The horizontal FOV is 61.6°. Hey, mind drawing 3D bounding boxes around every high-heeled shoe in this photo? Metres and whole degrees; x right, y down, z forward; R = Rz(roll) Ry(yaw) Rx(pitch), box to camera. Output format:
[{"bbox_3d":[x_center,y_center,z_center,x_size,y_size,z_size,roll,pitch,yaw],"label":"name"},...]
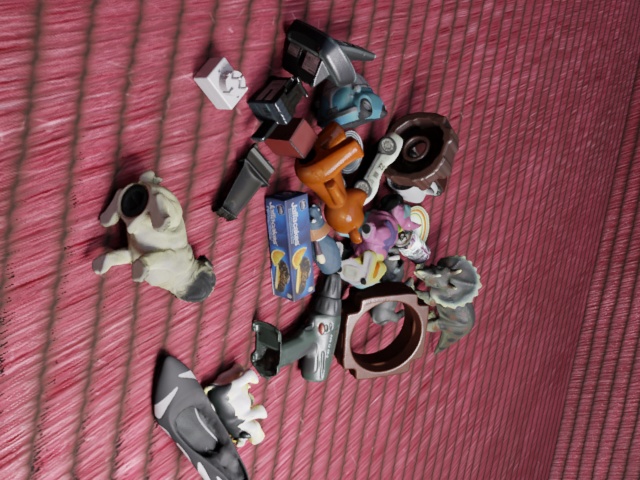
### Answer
[{"bbox_3d":[-0.189,0.307,0.877,0.086,0.145,0.248,-35,126,-38],"label":"high-heeled shoe"}]

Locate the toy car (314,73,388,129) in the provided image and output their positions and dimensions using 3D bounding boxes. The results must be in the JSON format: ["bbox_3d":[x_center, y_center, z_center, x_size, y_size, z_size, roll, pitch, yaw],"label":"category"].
[{"bbox_3d":[0.059,-0.270,1.031,0.161,0.109,0.102,-24,100,-52],"label":"toy car"}]

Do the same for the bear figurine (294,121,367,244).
[{"bbox_3d":[0.043,-0.097,0.991,0.132,0.120,0.195,-39,126,4],"label":"bear figurine"}]

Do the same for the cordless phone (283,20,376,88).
[{"bbox_3d":[0.041,-0.320,0.948,0.184,0.147,0.088,-6,125,-35],"label":"cordless phone"}]

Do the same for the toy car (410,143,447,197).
[{"bbox_3d":[0.256,-0.185,1.305,0.202,0.053,0.089,42,55,-43],"label":"toy car"}]

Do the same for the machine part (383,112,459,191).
[{"bbox_3d":[0.215,-0.194,1.173,0.056,0.180,0.179,32,77,-51],"label":"machine part"}]

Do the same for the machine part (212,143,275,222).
[{"bbox_3d":[-0.129,-0.091,0.917,0.139,0.039,0.084,-58,141,-22],"label":"machine part"}]

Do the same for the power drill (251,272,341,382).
[{"bbox_3d":[-0.039,0.179,1.069,0.207,0.086,0.231,-8,106,-54],"label":"power drill"}]

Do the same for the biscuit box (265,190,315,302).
[{"bbox_3d":[-0.056,0.010,1.008,0.063,0.059,0.202,-23,117,-42],"label":"biscuit box"}]

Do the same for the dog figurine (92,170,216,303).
[{"bbox_3d":[-0.222,0.002,0.810,0.190,0.121,0.172,26,84,-62],"label":"dog figurine"}]

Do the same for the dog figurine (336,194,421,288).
[{"bbox_3d":[0.134,-0.002,1.182,0.219,0.109,0.191,-13,107,-48],"label":"dog figurine"}]

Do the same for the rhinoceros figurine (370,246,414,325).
[{"bbox_3d":[0.157,0.104,1.268,0.112,0.073,0.190,0,102,-37],"label":"rhinoceros figurine"}]

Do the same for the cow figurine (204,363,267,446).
[{"bbox_3d":[-0.153,0.316,0.978,0.098,0.068,0.167,-25,115,-36],"label":"cow figurine"}]

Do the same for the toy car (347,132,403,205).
[{"bbox_3d":[0.107,-0.140,1.125,0.056,0.073,0.201,35,71,-14],"label":"toy car"}]

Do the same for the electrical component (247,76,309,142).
[{"bbox_3d":[-0.082,-0.223,0.907,0.119,0.075,0.047,-52,134,-21],"label":"electrical component"}]

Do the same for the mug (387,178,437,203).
[{"bbox_3d":[0.222,-0.129,1.249,0.107,0.110,0.081,39,65,-60],"label":"mug"}]

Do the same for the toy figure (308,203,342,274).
[{"bbox_3d":[-0.001,-0.003,1.067,0.058,0.064,0.154,-22,118,0],"label":"toy figure"}]

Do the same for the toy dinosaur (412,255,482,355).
[{"bbox_3d":[0.335,0.178,1.388,0.131,0.192,0.404,-47,130,-27],"label":"toy dinosaur"}]

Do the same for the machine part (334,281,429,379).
[{"bbox_3d":[0.131,0.197,1.191,0.201,0.087,0.200,-3,109,-17],"label":"machine part"}]
